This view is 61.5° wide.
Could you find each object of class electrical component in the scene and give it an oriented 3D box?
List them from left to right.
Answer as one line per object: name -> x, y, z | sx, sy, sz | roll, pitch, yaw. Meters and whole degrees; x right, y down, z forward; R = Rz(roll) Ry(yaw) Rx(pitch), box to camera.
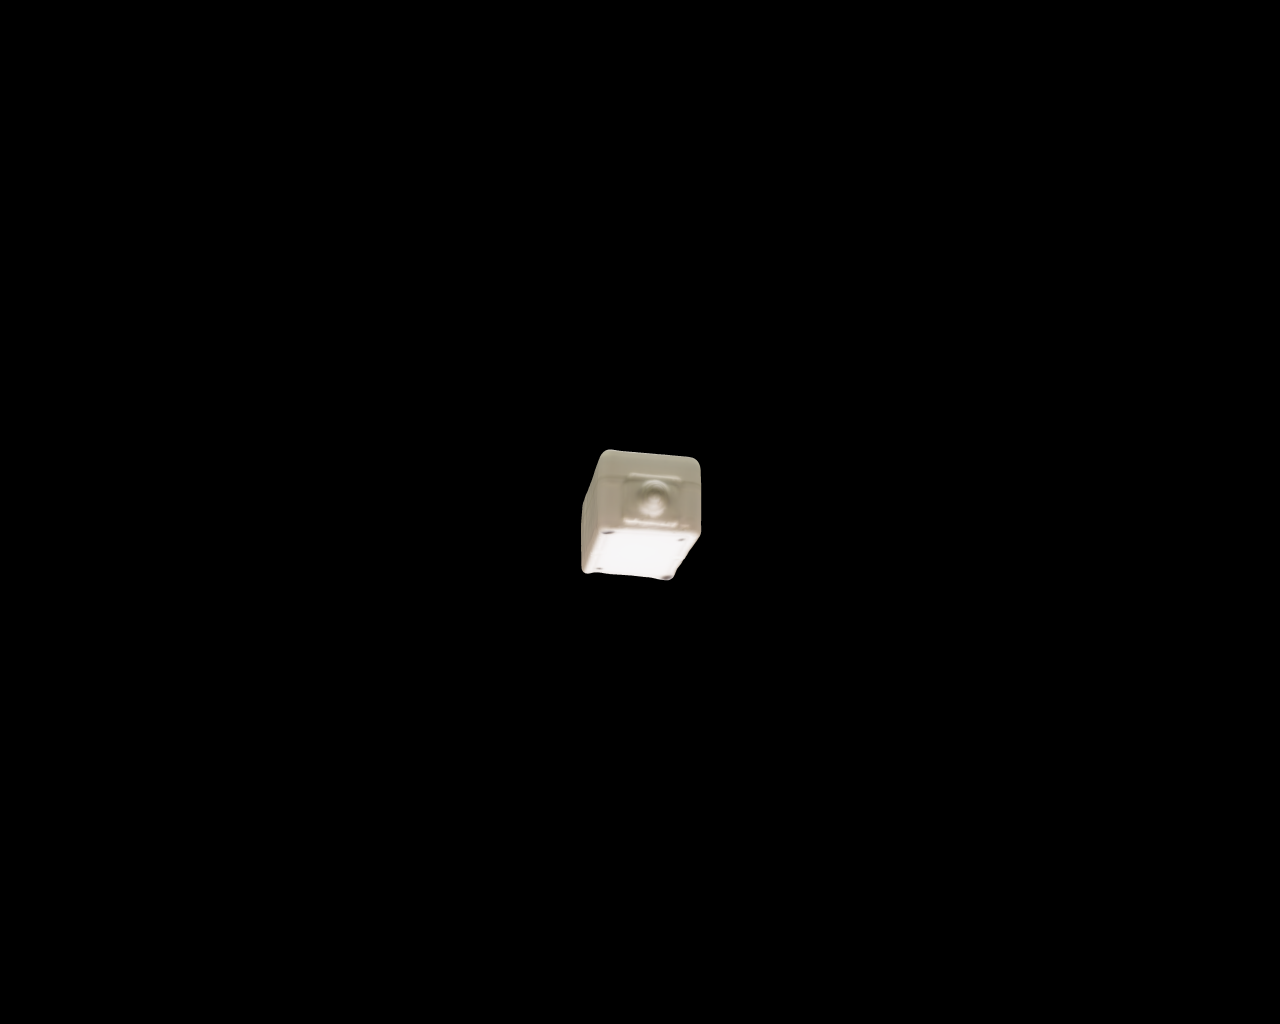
electrical component -> 0.001, -0.003, 0.650 | 0.062, 0.061, 0.096 | 5, -24, -10
